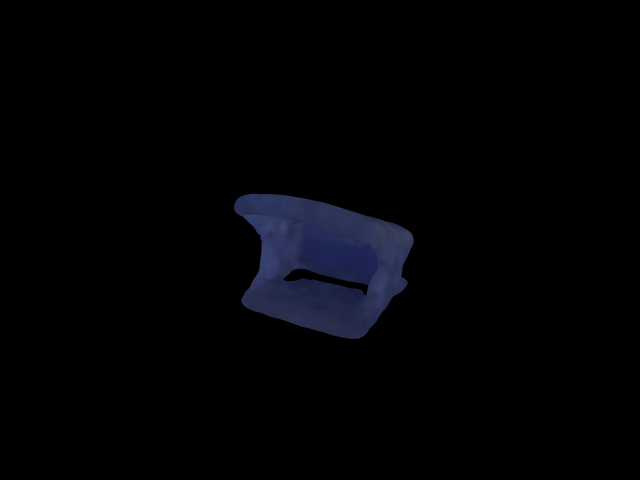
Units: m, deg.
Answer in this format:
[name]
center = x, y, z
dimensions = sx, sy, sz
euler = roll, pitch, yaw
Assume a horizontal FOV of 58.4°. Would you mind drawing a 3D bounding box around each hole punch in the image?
[hole punch]
center = 0.004, 0.001, 0.400
dimensions = 0.108, 0.091, 0.101
euler = 12, 27, 25
